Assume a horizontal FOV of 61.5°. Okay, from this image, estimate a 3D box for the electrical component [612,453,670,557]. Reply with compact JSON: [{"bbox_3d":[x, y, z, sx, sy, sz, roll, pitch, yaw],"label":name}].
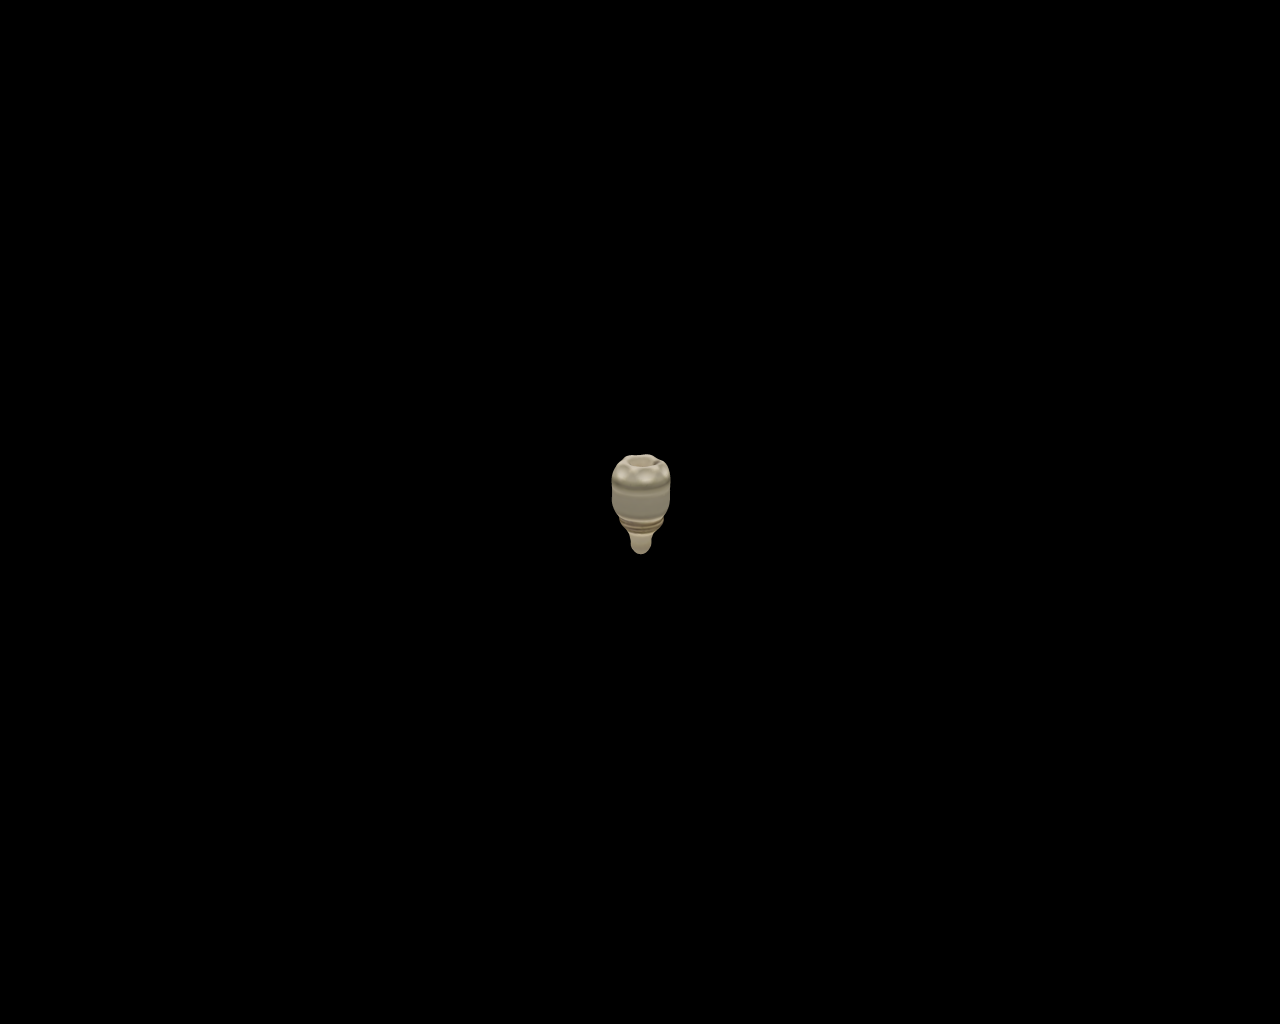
[{"bbox_3d":[0.001,-0.003,0.650,0.035,0.061,0.035,0,23,0],"label":"electrical component"}]
